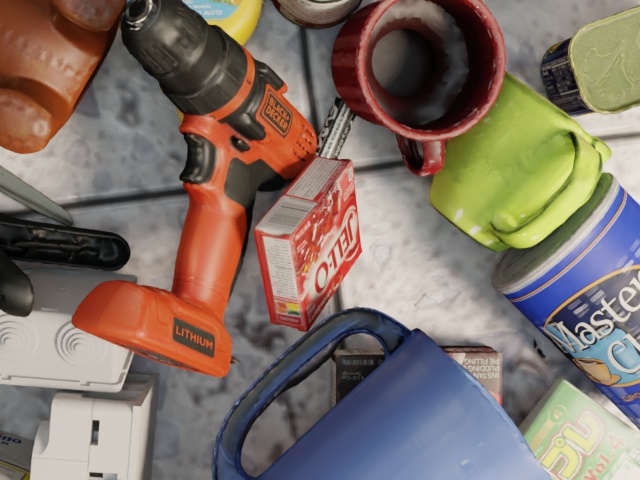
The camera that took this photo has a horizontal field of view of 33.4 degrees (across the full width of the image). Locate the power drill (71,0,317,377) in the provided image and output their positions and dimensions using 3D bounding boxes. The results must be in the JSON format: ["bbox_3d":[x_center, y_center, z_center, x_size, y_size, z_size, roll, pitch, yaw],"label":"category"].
[{"bbox_3d":[-0.075,-0.026,0.614,0.057,0.184,0.187,11,75,32],"label":"power drill"}]

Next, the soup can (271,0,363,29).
[{"bbox_3d":[0.000,-0.171,0.657,0.068,0.102,0.068,0,93,-3],"label":"soup can"}]

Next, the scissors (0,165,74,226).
[{"bbox_3d":[-0.245,-0.084,0.695,0.201,0.016,0.096,17,93,-4],"label":"scissors"}]

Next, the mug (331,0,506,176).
[{"bbox_3d":[0.057,-0.098,0.659,0.093,0.081,0.117,-13,102,-13],"label":"mug"}]

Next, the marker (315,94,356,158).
[{"bbox_3d":[0.011,-0.074,0.705,0.020,0.020,0.121,24,92,-4],"label":"marker"}]

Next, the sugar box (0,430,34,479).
[{"bbox_3d":[-0.219,0.150,0.629,0.093,0.176,0.048,20,90,-3],"label":"sugar box"}]

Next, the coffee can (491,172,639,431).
[{"bbox_3d":[0.194,0.042,0.678,0.140,0.103,0.103,44,91,-4],"label":"coffee can"}]

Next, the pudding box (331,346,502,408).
[{"bbox_3d":[0.063,0.117,0.708,0.113,0.039,0.090,0,93,-3],"label":"pudding box"}]

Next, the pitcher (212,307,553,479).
[{"bbox_3d":[0.005,0.166,0.622,0.243,0.149,0.145,-39,129,-2],"label":"pitcher"}]

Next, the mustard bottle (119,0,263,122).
[{"bbox_3d":[-0.085,-0.170,0.675,0.096,0.058,0.191,-2,93,2],"label":"mustard bottle"}]

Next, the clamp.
[{"bbox_3d":[-0.208,-0.002,0.669,0.172,0.120,0.039,23,105,23],"label":"clamp"}]

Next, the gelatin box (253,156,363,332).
[{"bbox_3d":[-0.004,0.001,0.662,0.030,0.089,0.073,11,129,24],"label":"gelatin box"}]

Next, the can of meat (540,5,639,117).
[{"bbox_3d":[0.198,-0.116,0.678,0.102,0.084,0.057,-20,94,-1],"label":"can of meat"}]
